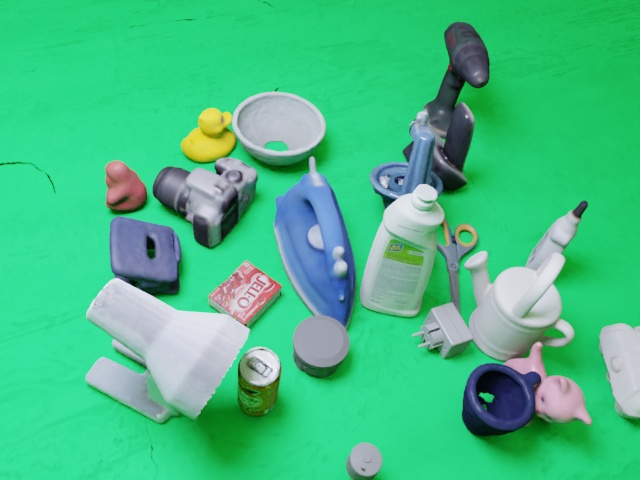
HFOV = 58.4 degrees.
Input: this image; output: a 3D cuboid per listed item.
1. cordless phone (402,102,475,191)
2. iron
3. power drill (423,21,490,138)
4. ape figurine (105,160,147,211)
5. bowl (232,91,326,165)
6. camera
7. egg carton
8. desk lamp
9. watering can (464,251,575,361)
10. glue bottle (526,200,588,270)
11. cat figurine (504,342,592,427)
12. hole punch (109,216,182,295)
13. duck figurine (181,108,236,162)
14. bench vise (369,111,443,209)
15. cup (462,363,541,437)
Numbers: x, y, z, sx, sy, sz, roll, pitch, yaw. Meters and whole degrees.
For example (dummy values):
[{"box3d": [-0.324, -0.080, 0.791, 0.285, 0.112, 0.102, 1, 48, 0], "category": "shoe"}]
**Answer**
[{"box3d": [0.225, -0.190, 1.028, 0.094, 0.185, 0.147, -13, 56, -18], "category": "cordless phone"}, {"box3d": [0.008, 0.003, 0.873, 0.119, 0.141, 0.258, -9, 55, -16], "category": "iron"}, {"box3d": [0.265, -0.303, 1.105, 0.075, 0.208, 0.229, 5, 53, -5], "category": "power drill"}, {"box3d": [-0.319, -0.092, 0.920, 0.076, 0.092, 0.078, 21, 53, 6], "category": "ape figurine"}, {"box3d": [-0.076, -0.191, 1.047, 0.167, 0.075, 0.167, 5, 53, -6], "category": "bowl"}, {"box3d": [-0.190, -0.084, 0.930, 0.136, 0.101, 0.143, 26, 53, 10], "category": "camera"}, {"box3d": [0.478, 0.196, 0.854, 0.107, 0.069, 0.150, 6, 53, -5], "category": "egg carton"}, {"box3d": [-0.191, 0.140, 0.689, 0.203, 0.213, 0.118, 23, 53, 8], "category": "desk lamp"}, {"box3d": [0.286, 0.086, 0.825, 0.172, 0.194, 0.101, 19, 53, 5], "category": "watering can"}, {"box3d": [0.384, -0.004, 0.922, 0.037, 0.173, 0.078, 29, 54, 13], "category": "glue bottle"}, {"box3d": [0.314, 0.204, 0.789, 0.067, 0.118, 0.127, -3, 54, -11], "category": "cat figurine"}, {"box3d": [-0.256, 0.021, 0.846, 0.101, 0.091, 0.108, -6, 54, -14], "category": "hole punch"}, {"box3d": [-0.198, -0.193, 1.021, 0.105, 0.086, 0.077, -29, 63, -27], "category": "duck figurine"}, {"box3d": [0.159, -0.079, 0.911, 0.122, 0.220, 0.207, -16, 58, -20], "category": "bench vise"}, {"box3d": [0.240, 0.221, 0.778, 0.118, 0.095, 0.091, -21, 59, -23], "category": "cup"}]
